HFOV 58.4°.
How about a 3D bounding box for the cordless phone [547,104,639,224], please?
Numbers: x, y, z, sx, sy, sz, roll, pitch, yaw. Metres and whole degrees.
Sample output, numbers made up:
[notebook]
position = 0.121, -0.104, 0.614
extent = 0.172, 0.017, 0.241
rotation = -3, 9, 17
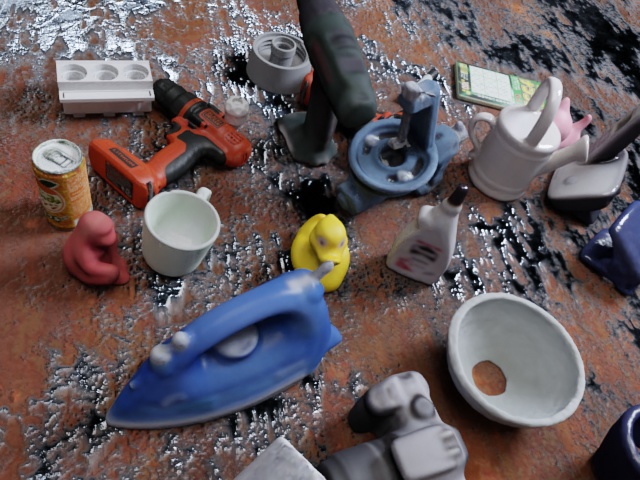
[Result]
[cordless phone]
position = 0.442, -0.129, 0.883
extent = 0.094, 0.185, 0.148
rotation = 29, 52, 7

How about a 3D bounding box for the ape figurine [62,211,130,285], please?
[ape figurine]
position = -0.250, 0.004, 0.643
extent = 0.076, 0.092, 0.078
rotation = 11, 52, -7

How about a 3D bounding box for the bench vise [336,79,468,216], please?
[bench vise]
position = 0.123, -0.145, 0.781
extent = 0.121, 0.219, 0.208
rotation = 37, 53, 13

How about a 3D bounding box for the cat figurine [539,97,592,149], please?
[cat figurine]
position = 0.396, -0.184, 0.954
extent = 0.128, 0.117, 0.067
rotation = -9, 57, -22

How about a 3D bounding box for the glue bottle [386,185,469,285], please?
[glue bottle]
position = 0.143, -0.011, 0.715
extent = 0.078, 0.173, 0.037
rotation = 19, 51, -1

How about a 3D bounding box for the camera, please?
[camera]
position = 0.065, 0.214, 0.570
extent = 0.137, 0.101, 0.143
rotation = -10, 57, -22

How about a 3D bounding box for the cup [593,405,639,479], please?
[cup]
position = 0.363, 0.242, 0.638
extent = 0.118, 0.095, 0.091
rotation = 3, 53, -14

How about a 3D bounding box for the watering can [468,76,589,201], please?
[watering can]
position = 0.315, -0.156, 0.861
extent = 0.173, 0.194, 0.101
rotation = 3, 53, -14

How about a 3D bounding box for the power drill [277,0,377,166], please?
[power drill]
position = 0.000, -0.221, 0.809
extent = 0.076, 0.208, 0.229
rotation = -13, 58, -24

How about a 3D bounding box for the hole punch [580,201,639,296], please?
[hole punch]
position = 0.463, 0.010, 0.845
extent = 0.101, 0.091, 0.109
rotation = 43, 55, 17

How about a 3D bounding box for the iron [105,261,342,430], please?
[iron]
position = -0.094, 0.102, 0.583
extent = 0.259, 0.141, 0.118
rotation = -23, 63, -29

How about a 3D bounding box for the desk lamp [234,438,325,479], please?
[desk lamp]
position = -0.073, 0.243, 0.436
extent = 0.117, 0.213, 0.204
rotation = 40, 54, 15

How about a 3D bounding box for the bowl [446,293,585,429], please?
[bowl]
position = 0.218, 0.150, 0.679
extent = 0.167, 0.074, 0.167
rotation = 8, 52, -10

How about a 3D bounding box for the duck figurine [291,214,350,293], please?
[duck figurine]
position = 0.007, 0.003, 0.722
extent = 0.077, 0.086, 0.104
rotation = 4, 53, -13
